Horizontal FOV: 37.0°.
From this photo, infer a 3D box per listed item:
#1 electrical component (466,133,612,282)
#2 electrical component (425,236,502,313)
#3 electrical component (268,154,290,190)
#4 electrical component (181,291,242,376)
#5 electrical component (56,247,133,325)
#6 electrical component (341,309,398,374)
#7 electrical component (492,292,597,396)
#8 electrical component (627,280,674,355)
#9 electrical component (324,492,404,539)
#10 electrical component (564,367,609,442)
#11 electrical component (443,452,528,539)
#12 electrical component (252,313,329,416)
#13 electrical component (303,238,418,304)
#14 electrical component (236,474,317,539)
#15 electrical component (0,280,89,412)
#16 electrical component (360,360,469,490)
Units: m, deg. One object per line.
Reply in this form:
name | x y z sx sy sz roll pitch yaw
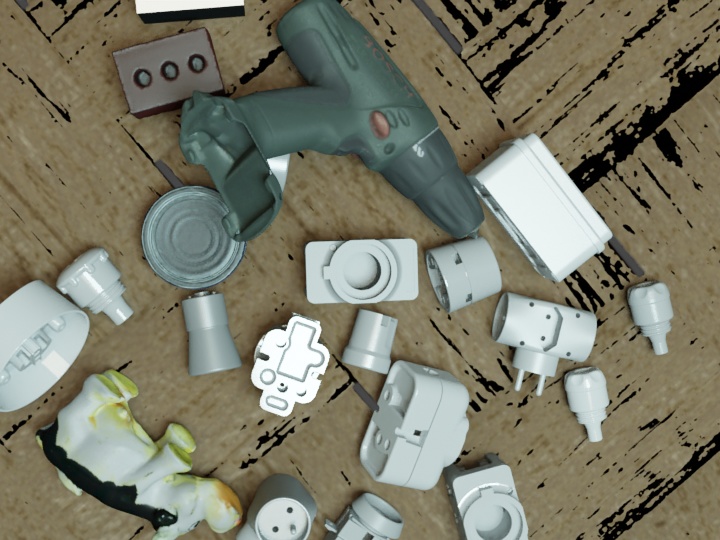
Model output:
electrical component | 0.145 -0.052 0.880 0.057 0.078 0.113 -39 96 0
electrical component | 0.086 0.002 0.889 0.047 0.055 0.055 -19 94 -8
electrical component | -0.083 -0.089 0.869 0.047 0.055 0.055 8 92 -10
electrical component | -0.124 0.050 0.878 0.044 0.044 0.065 -10 89 -5
electrical component | -0.209 0.016 0.866 0.048 0.048 0.062 -40 103 -3
electrical component | 0.009 0.059 0.892 0.040 0.040 0.046 16 85 -6
electrical component | 0.150 0.065 0.903 0.077 0.043 0.079 13 91 -6
electrical component | 0.250 0.042 0.917 0.035 0.035 0.061 -15 96 -5
electrical component | 0.004 0.220 0.896 0.066 0.048 0.055 34 96 -6
electrical component | 0.195 0.115 0.915 0.035 0.035 0.061 -13 96 -5
electrical component | 0.108 0.206 0.899 0.050 0.056 0.089 -15 94 -5
electrical component | -0.058 0.075 0.876 0.058 0.057 0.078 20 91 -6
electrical component | 0.000 0.000 0.879 0.089 0.056 0.050 -2 93 -5
electrical component | -0.074 0.210 0.871 0.043 0.077 0.079 37 89 -6
electrical component | -0.262 0.058 0.838 0.064 0.099 0.099 43 88 0
electrical component | 0.048 0.128 0.882 0.059 0.054 0.095 16 101 -25
